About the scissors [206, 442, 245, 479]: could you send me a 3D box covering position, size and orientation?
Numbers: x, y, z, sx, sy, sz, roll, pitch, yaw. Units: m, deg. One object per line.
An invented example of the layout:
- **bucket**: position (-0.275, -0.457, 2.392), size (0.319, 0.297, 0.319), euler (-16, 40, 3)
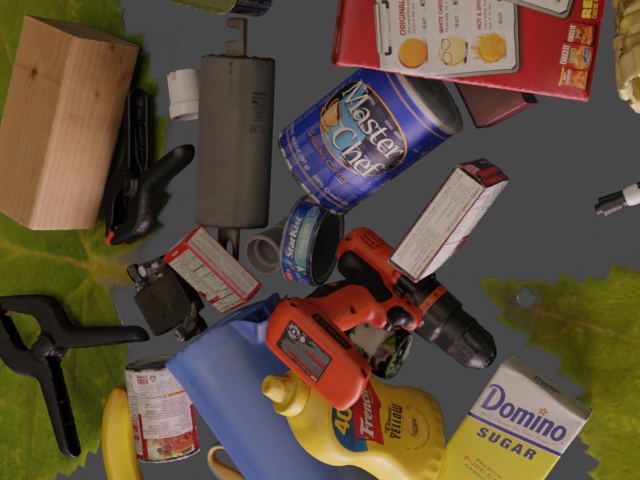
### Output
- **scissors**: position (-0.050, 0.296, 1.131), size (0.202, 0.016, 0.096), euler (39, 111, 16)

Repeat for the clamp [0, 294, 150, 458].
- **clamp**: position (-0.294, 0.117, 1.200), size (0.210, 0.036, 0.164), euler (41, 96, 24)

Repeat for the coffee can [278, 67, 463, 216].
- **coffee can**: position (0.046, -0.103, 0.991), size (0.140, 0.102, 0.103), euler (-36, 81, 24)

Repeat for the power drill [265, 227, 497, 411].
- **power drill**: position (0.054, 0.080, 0.966), size (0.184, 0.187, 0.057), euler (39, 126, 17)

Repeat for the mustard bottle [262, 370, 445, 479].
- **mustard bottle**: position (0.028, 0.162, 0.980), size (0.058, 0.191, 0.096), euler (-28, 45, 46)

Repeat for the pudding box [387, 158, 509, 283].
- **pudding box**: position (0.118, -0.020, 0.975), size (0.039, 0.089, 0.114), euler (38, 110, 15)

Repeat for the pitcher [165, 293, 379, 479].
- **pitcher**: position (-0.041, 0.187, 1.062), size (0.145, 0.149, 0.243), euler (-33, 86, 9)

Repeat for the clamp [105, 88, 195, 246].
- **clamp**: position (-0.183, -0.060, 1.118), size (0.120, 0.039, 0.172), euler (42, 125, 44)

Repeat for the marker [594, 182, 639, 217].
- **marker**: position (0.297, -0.049, 0.930), size (0.121, 0.020, 0.020), euler (-25, 86, 25)

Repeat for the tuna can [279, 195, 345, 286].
- **tuna can**: position (-0.007, 0.001, 1.037), size (0.034, 0.086, 0.086), euler (14, 102, 20)

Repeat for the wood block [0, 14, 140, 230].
- **wood block**: position (-0.275, -0.122, 1.132), size (0.091, 0.090, 0.206), euler (27, 107, 34)

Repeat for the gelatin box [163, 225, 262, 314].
- **gelatin box**: position (-0.109, 0.031, 1.080), size (0.089, 0.030, 0.073), euler (44, 154, -8)

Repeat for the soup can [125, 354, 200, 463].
- **soup can**: position (-0.169, 0.179, 1.141), size (0.069, 0.068, 0.102), euler (-5, 95, 25)

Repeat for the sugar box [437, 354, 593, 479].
- **sugar box**: position (0.168, 0.205, 1.005), size (0.093, 0.048, 0.176), euler (35, 110, 17)

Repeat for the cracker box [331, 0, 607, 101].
- **cracker box**: position (0.126, -0.211, 0.881), size (0.213, 0.072, 0.164), euler (7, 98, -6)

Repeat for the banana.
- **banana**: position (-0.203, 0.263, 1.187), size (0.069, 0.037, 0.198), euler (-28, 86, 5)

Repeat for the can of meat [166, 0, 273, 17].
- **can of meat**: position (-0.104, -0.255, 1.050), size (0.102, 0.083, 0.057), euler (18, 104, 21)

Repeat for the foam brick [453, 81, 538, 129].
- **foam brick**: position (0.153, -0.146, 0.965), size (0.051, 0.052, 0.078), euler (-28, 86, 25)
